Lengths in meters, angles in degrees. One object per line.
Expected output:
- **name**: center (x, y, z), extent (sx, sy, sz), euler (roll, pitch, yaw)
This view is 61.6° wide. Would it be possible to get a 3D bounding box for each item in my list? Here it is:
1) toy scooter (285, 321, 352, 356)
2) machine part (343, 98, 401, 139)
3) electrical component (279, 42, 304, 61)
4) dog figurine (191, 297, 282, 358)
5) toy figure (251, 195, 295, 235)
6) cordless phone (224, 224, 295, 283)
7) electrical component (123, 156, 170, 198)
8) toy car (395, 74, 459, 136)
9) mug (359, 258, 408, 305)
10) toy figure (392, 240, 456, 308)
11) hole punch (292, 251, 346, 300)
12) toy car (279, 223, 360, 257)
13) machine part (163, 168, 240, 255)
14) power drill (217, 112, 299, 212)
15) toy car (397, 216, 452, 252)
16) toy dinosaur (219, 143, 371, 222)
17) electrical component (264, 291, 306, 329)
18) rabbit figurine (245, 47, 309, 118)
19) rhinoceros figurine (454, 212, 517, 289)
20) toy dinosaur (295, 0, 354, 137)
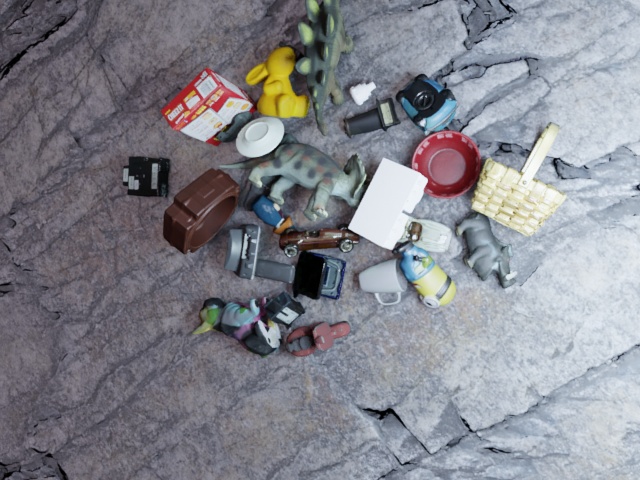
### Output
- **toy scooter**: center (-0.017, 0.248, 1.345), extent (0.184, 0.135, 0.075), euler (-20, 86, 18)
- **machine part**: center (0.126, -0.301, 1.346), extent (0.139, 0.039, 0.084), euler (-19, 93, 15)
- **electrical component**: center (-0.062, -0.477, 1.387), extent (0.094, 0.063, 0.021), euler (37, 98, 13)
- **dog figurine**: center (-0.230, 0.234, 1.430), extent (0.219, 0.108, 0.191), euler (-19, 88, 21)
- **toy figure**: center (-0.111, -0.052, 1.396), extent (0.154, 0.058, 0.064), euler (45, 149, -19)
- **cordless phone**: center (-0.148, 0.037, 1.403), extent (0.184, 0.088, 0.146), euler (10, 93, 19)
- **electrical component**: center (-0.498, -0.180, 1.531), extent (0.134, 0.058, 0.114), euler (5, 90, 18)
- **toy car**: center (0.257, -0.309, 1.268), extent (0.109, 0.102, 0.162), euler (-43, 54, 8)
- **mug**: center (0.155, 0.106, 1.323), extent (0.107, 0.081, 0.109), euler (-11, 87, 28)
- **toy figure**: center (0.249, 0.080, 1.270), extent (0.089, 0.082, 0.180), euler (-33, 96, 14)
- **hole punch**: center (-0.002, 0.091, 1.374), extent (0.116, 0.092, 0.142), euler (17, 100, 48)
- **toy car**: center (-0.003, -0.004, 1.341), extent (0.202, 0.089, 0.053), euler (-5, 119, 4)
- **machine part**: center (-0.301, -0.071, 1.380), extent (0.087, 0.201, 0.201), euler (40, 146, 6)
- **power drill**: center (-0.177, -0.219, 1.419), extent (0.232, 0.086, 0.207), euler (-45, 75, 11)
- **toy car**: center (0.219, -0.023, 1.309), extent (0.202, 0.056, 0.073), euler (16, 95, 16)
- **toy dinosaur**: center (-0.038, -0.168, 1.323), extent (0.405, 0.131, 0.192), euler (29, 76, 7)
- **electrical component**: center (-0.102, 0.174, 1.376), extent (0.075, 0.119, 0.048), euler (-47, 40, 10)
- **rabbit figurine**: center (-0.104, -0.405, 1.376), extent (0.163, 0.122, 0.173), euler (25, 119, 38)
- **rhinoceros figurine**: center (0.389, 0.026, 1.253), extent (0.112, 0.073, 0.190), euler (-24, 81, 5)
- **toy dinosaur**: center (0.014, -0.488, 1.295), extent (0.105, 0.198, 0.470), euler (3, 93, 14)
